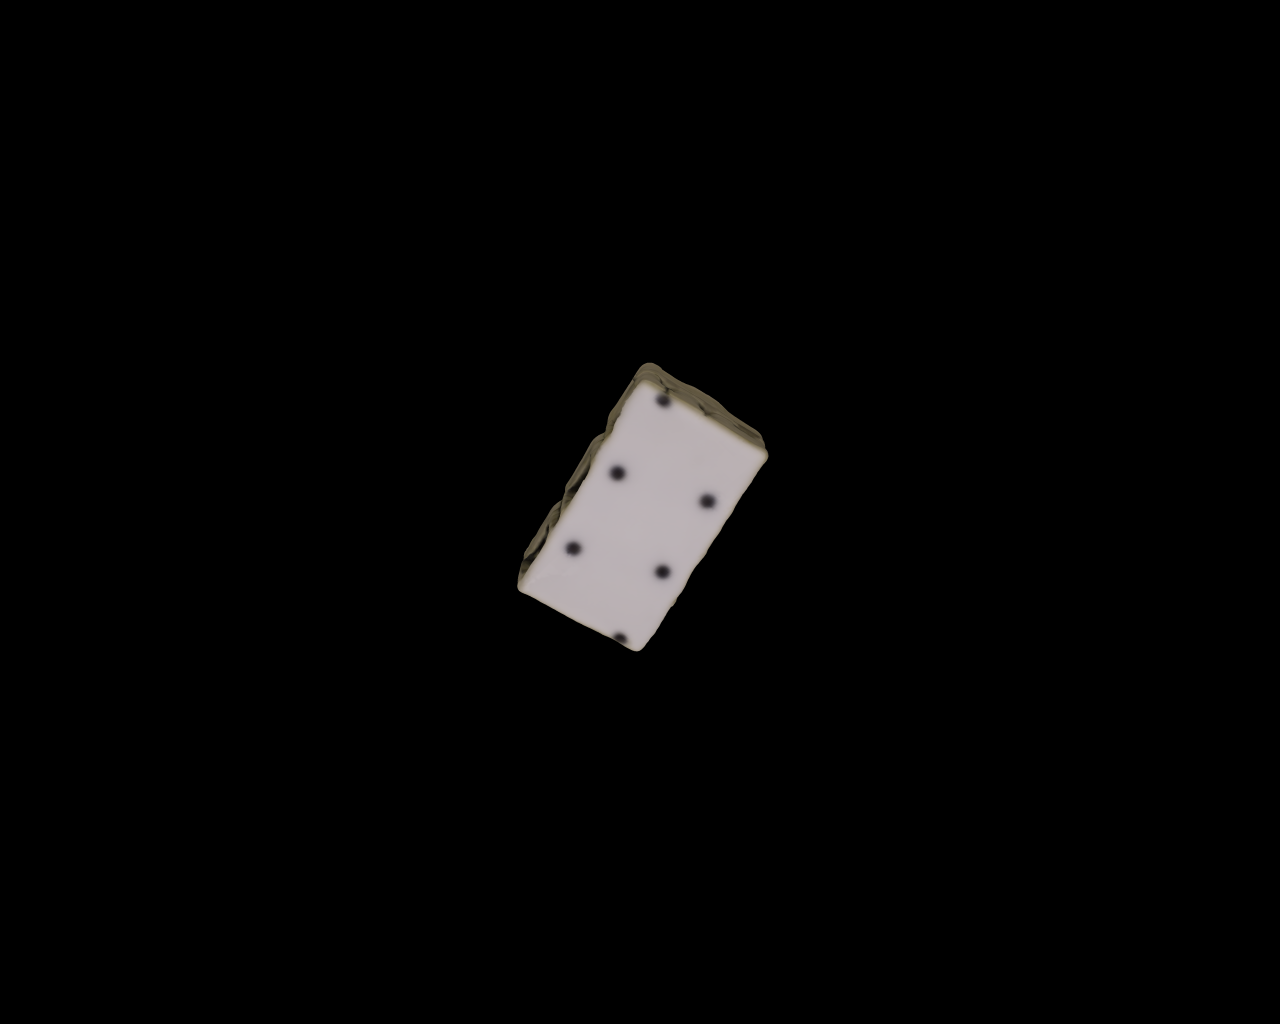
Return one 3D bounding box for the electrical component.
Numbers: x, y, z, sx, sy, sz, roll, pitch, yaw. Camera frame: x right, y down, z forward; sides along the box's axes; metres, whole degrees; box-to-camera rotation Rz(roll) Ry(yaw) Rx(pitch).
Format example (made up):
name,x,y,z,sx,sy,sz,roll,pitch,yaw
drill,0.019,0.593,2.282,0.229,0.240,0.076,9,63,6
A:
name,x,y,z,sx,sy,sz,roll,pitch,yaw
electrical component,0.001,-0.003,0.650,0.089,0.150,0.062,30,16,-9
